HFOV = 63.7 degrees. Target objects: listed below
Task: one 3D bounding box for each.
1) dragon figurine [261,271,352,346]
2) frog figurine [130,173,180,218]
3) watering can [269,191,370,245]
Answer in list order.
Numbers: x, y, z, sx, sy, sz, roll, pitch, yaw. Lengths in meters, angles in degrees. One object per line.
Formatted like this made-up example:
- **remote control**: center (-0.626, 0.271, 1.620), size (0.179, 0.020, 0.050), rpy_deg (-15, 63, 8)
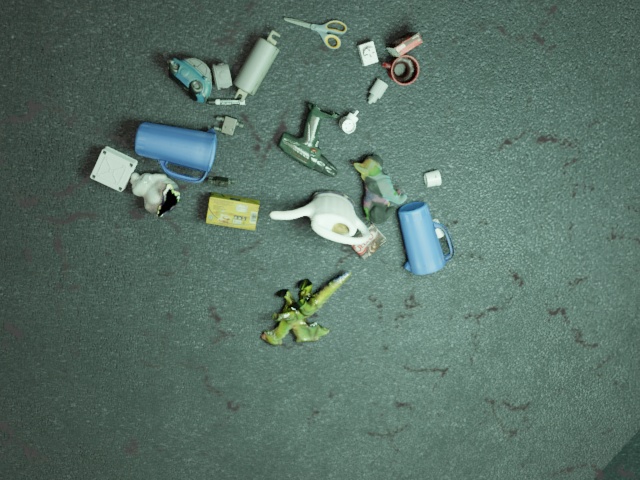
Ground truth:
- **dragon figurine**: center (-0.038, 0.278, 1.911), size (0.410, 0.125, 0.237), rpy_deg (-22, 127, 2)
- **frog figurine**: center (-0.550, -0.158, 1.701), size (0.160, 0.124, 0.135), rpy_deg (26, 117, 22)
- **watering can**: center (0.005, -0.086, 1.719), size (0.347, 0.230, 0.102), rpy_deg (18, 124, -13)
